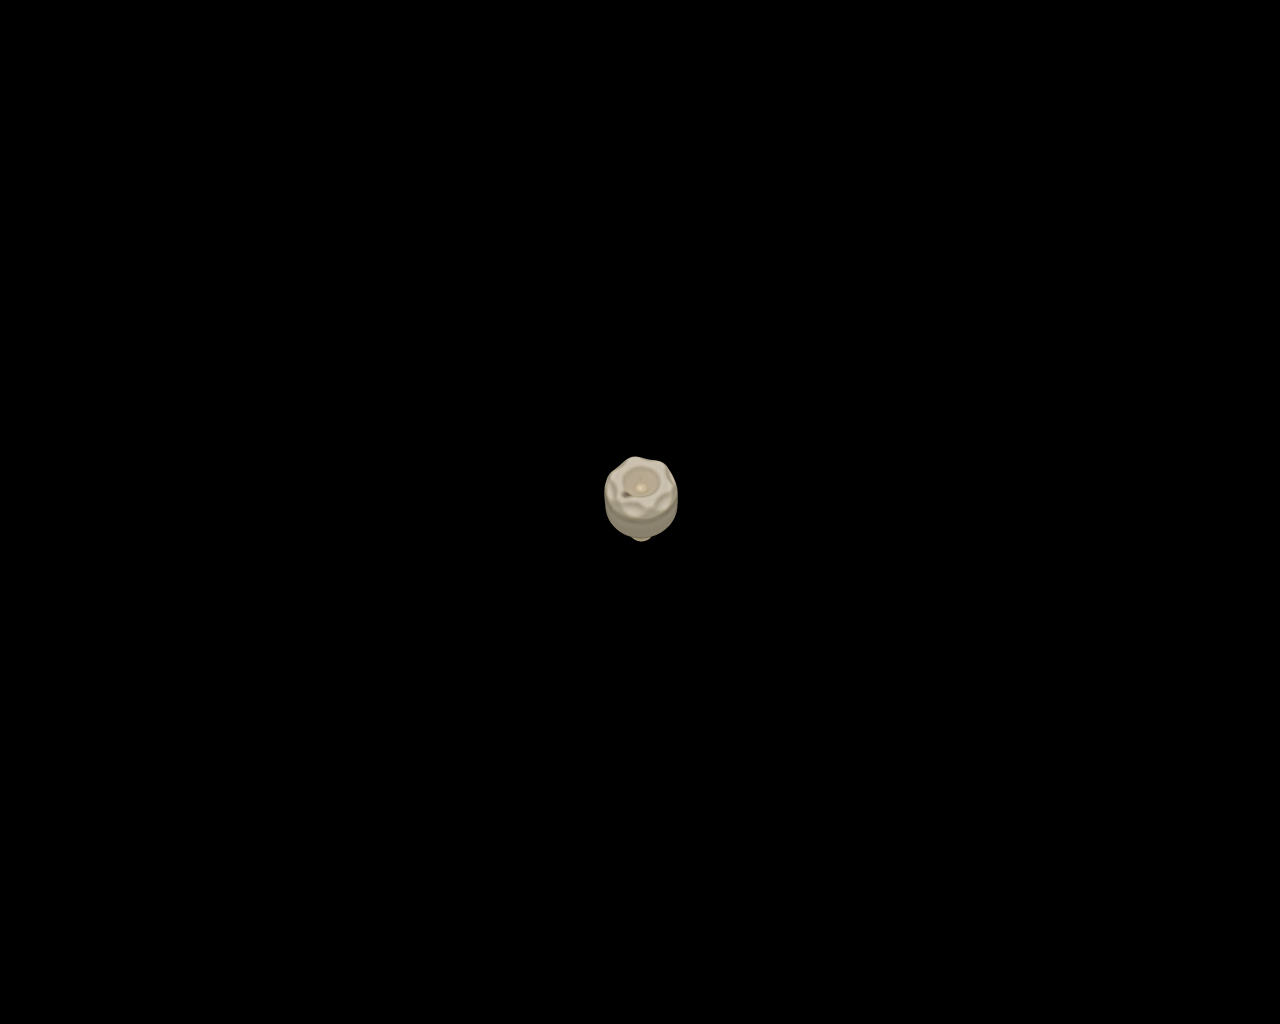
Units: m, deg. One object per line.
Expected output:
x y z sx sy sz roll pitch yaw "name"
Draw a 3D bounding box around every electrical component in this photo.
0.001 -0.003 0.650 0.043 0.043 0.062 0 -32 0 "electrical component"
